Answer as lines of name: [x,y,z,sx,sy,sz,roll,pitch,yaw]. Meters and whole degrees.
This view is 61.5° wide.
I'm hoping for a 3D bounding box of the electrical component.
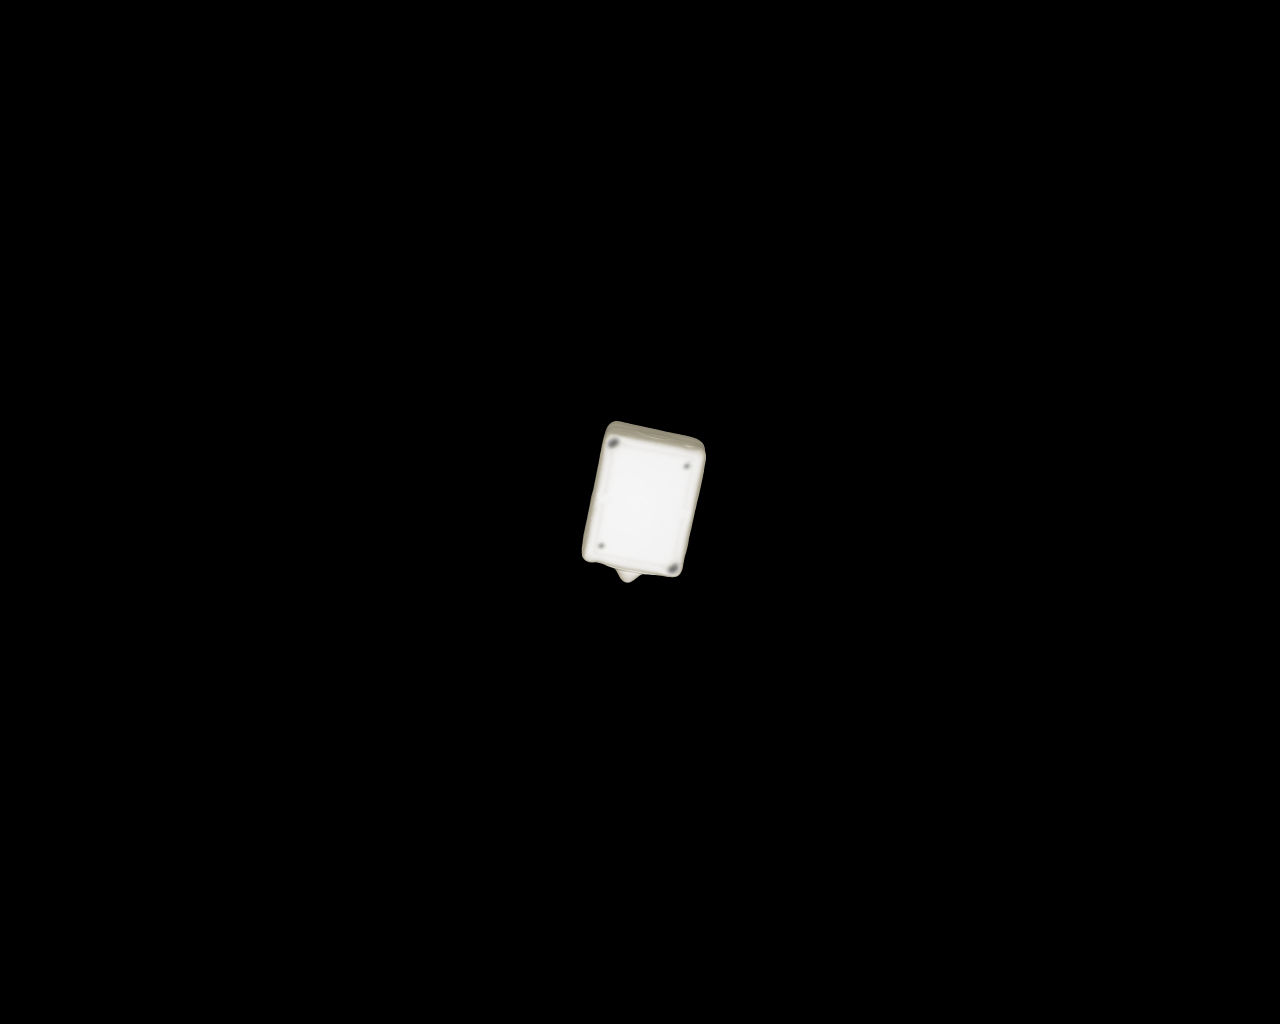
electrical component: [0.001,-0.003,0.650,0.062,0.096,0.061,11,11,-2]
